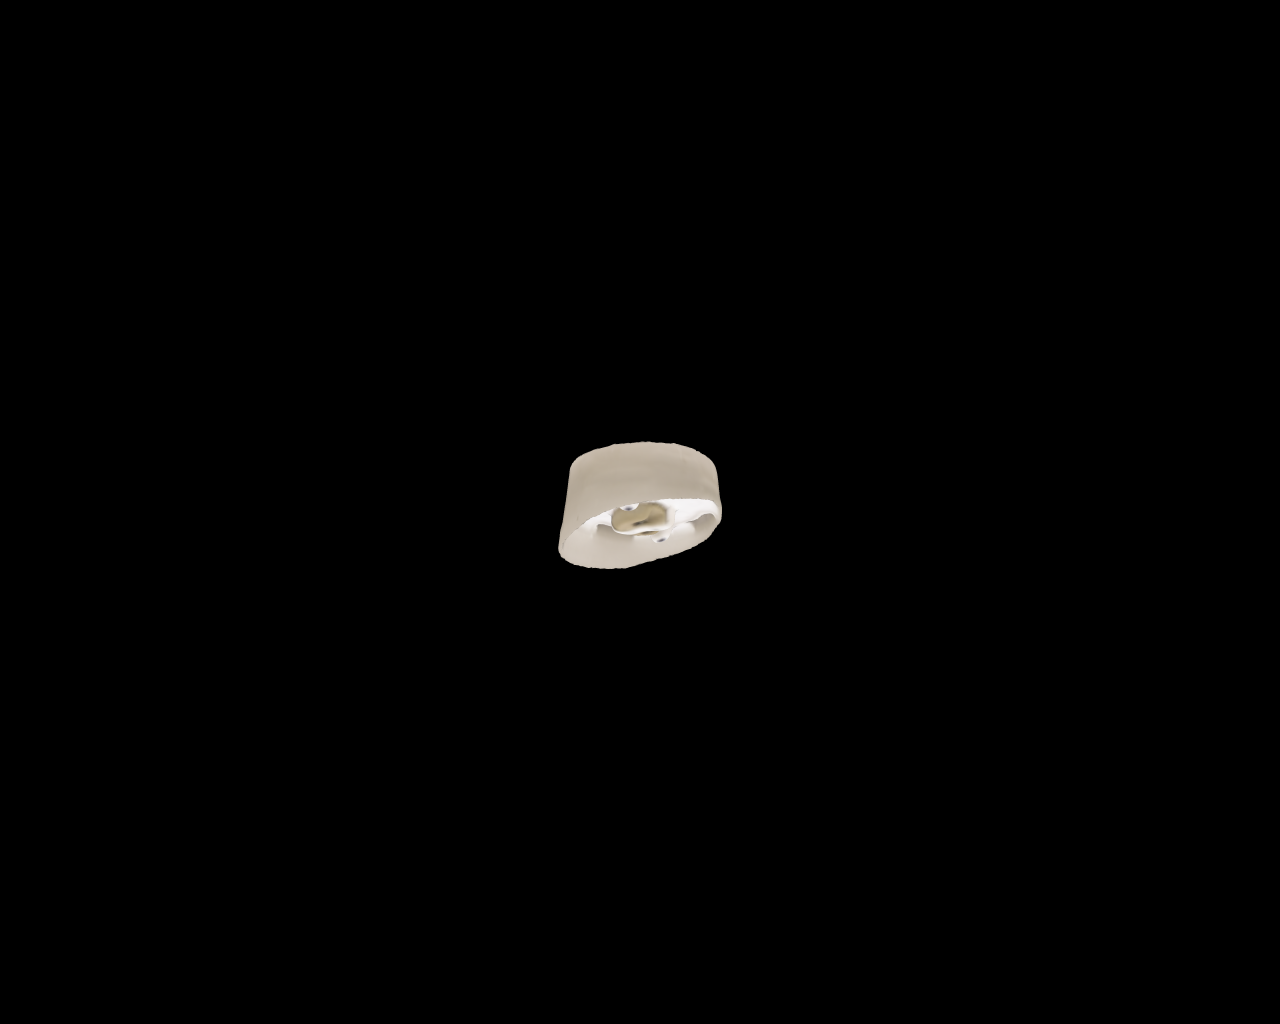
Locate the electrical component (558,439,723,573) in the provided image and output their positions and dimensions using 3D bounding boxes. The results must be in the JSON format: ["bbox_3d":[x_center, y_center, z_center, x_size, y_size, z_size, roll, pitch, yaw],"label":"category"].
[{"bbox_3d":[0.001,-0.003,0.650,0.099,0.064,0.099,0,-20,0],"label":"electrical component"}]
